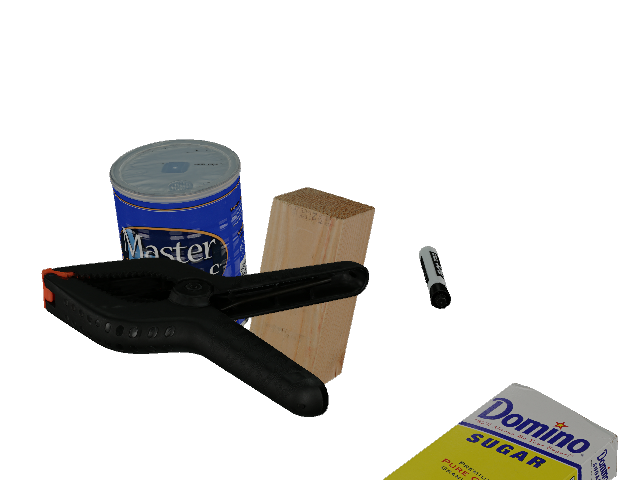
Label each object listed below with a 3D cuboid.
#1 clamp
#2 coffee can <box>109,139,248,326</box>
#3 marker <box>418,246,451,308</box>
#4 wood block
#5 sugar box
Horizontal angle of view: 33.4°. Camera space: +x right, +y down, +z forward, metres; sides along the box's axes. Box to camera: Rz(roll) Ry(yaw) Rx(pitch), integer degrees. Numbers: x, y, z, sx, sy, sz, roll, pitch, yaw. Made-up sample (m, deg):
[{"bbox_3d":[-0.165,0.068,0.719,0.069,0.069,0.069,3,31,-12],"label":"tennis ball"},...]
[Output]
[{"bbox_3d":[-0.073,0.041,0.683,0.210,0.036,0.164,11,26,15],"label":"clamp"},{"bbox_3d":[-0.112,0.002,0.871,0.103,0.140,0.103,-2,30,1],"label":"coffee can"},{"bbox_3d":[0.109,0.035,1.018,0.020,0.020,0.121,0,20,0],"label":"marker"},{"bbox_3d":[-0.014,0.054,1.205,0.090,0.206,0.090,18,18,22],"label":"wood block"},{"bbox_3d":[0.110,0.169,0.719,0.176,0.048,0.093,-32,39,-29],"label":"sugar box"}]
